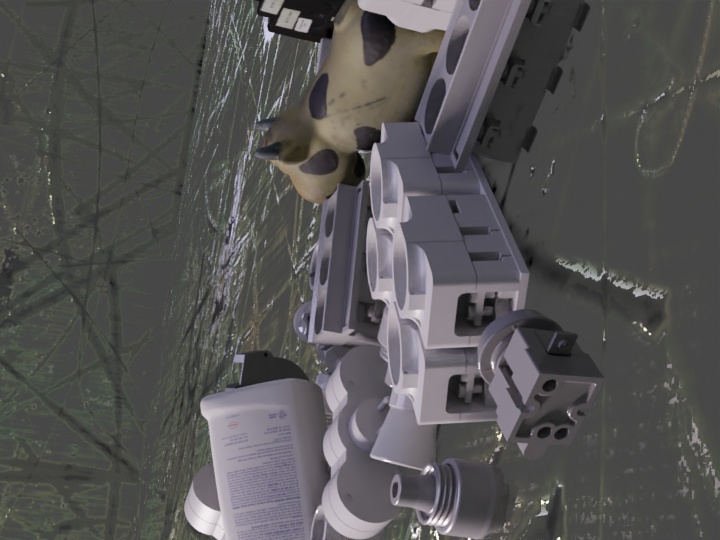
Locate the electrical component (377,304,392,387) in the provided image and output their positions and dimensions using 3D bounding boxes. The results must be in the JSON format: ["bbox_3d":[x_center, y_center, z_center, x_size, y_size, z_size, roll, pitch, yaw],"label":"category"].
[{"bbox_3d":[0.033,0.051,0.748,0.043,0.043,0.062,-122,44,-68],"label":"electrical component"}]

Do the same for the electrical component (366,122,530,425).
[{"bbox_3d":[0.045,-0.005,0.662,0.186,0.060,0.105,-103,13,-56],"label":"electrical component"}]

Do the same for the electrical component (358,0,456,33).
[{"bbox_3d":[0.053,-0.258,0.795,0.062,0.089,0.150,136,142,-65],"label":"electrical component"}]

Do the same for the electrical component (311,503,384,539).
[{"bbox_3d":[-0.009,0.195,0.797,0.040,0.046,0.040,-169,90,-75],"label":"electrical component"}]

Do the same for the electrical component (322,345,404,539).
[{"bbox_3d":[0.008,0.116,0.775,0.073,0.052,0.138,122,154,-54],"label":"electrical component"}]

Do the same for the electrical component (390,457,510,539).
[{"bbox_3d":[0.049,0.126,0.602,0.043,0.062,0.043,-169,90,-75],"label":"electrical component"}]

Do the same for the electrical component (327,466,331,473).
[{"bbox_3d":[-0.005,0.143,0.831,0.046,0.040,0.040,112,162,-52],"label":"electrical component"}]

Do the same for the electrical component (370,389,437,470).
[{"bbox_3d":[0.035,0.097,0.715,0.044,0.044,0.065,165,120,-73],"label":"electrical component"}]

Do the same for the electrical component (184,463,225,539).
[{"bbox_3d":[-0.087,0.214,0.926,0.052,0.138,0.073,-37,-22,-47],"label":"electrical component"}]

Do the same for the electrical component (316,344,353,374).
[{"bbox_3d":[-0.016,0.062,0.917,0.081,0.043,0.043,-102,27,-54],"label":"electrical component"}]

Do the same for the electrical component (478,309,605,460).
[{"bbox_3d":[0.088,0.052,0.544,0.055,0.048,0.066,-114,36,-52],"label":"electrical component"}]

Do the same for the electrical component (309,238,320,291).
[{"bbox_3d":[-0.016,-0.002,0.954,0.055,0.047,0.055,-169,90,-75],"label":"electrical component"}]

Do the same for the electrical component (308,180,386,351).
[{"bbox_3d":[0.000,0.000,0.863,0.079,0.063,0.121,138,140,-66],"label":"electrical component"}]

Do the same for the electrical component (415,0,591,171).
[{"bbox_3d":[0.085,-0.128,0.644,0.078,0.063,0.121,-102,27,-55],"label":"electrical component"}]

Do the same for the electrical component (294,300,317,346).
[{"bbox_3d":[-0.042,0.050,1.022,0.062,0.043,0.043,175,105,-76],"label":"electrical component"}]

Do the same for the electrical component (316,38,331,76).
[{"bbox_3d":[-0.021,-0.189,1.063,0.075,0.047,0.083,91,-174,-78],"label":"electrical component"}]

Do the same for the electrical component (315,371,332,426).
[{"bbox_3d":[-0.025,0.120,0.929,0.035,0.035,0.061,-157,75,-74],"label":"electrical component"}]
